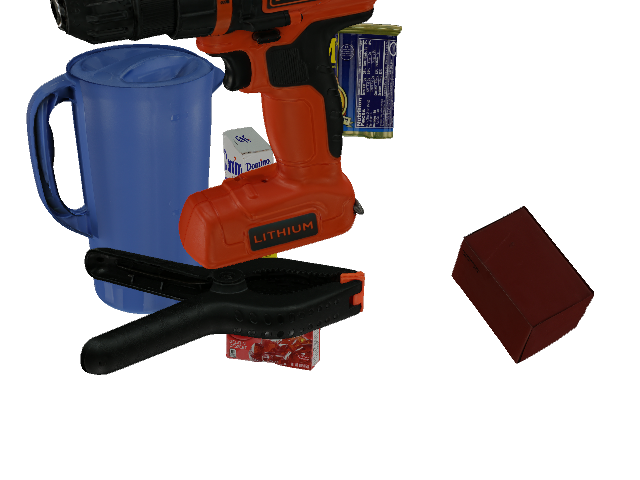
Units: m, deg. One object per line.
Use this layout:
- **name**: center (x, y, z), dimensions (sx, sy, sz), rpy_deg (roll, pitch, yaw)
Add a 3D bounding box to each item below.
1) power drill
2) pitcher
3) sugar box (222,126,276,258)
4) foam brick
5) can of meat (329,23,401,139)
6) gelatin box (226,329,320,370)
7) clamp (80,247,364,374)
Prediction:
- **power drill**: center (-0.045, -0.077, 0.578), dimensions (0.184, 0.188, 0.057), rpy_deg (-14, 40, -19)
- **pitcher**: center (-0.176, -0.055, 1.008), dimensions (0.149, 0.243, 0.144), rpy_deg (9, 27, 13)
- **sugar box**: center (-0.087, -0.042, 1.310), dimensions (0.048, 0.176, 0.093), rpy_deg (-12, 26, -17)
- **foam brick**: center (0.131, 0.028, 0.696), dimensions (0.051, 0.078, 0.053), rpy_deg (-25, -27, -17)
- **can of meat**: center (0.016, -0.123, 0.823), dimensions (0.057, 0.084, 0.102), rpy_deg (-3, 10, -29)
- **gelatin box**: center (-0.045, 0.078, 1.001), dimensions (0.089, 0.073, 0.030), rpy_deg (7, 17, 18)
- **clamp**: center (-0.074, 0.038, 0.770), dimensions (0.209, 0.036, 0.165), rpy_deg (-6, 25, -16)
